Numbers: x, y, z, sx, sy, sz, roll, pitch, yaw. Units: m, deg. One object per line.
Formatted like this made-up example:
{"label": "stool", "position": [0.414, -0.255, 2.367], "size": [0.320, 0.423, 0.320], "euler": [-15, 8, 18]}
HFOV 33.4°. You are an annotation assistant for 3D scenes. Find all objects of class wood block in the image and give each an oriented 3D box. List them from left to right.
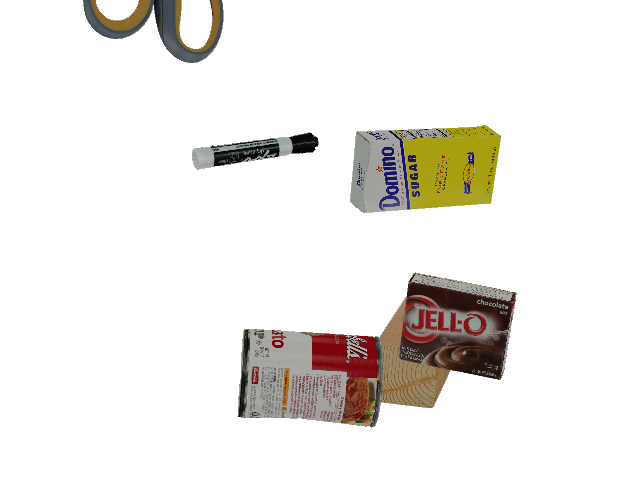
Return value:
{"label": "wood block", "position": [0.146, 0.162, 1.584], "size": [0.091, 0.090, 0.205], "euler": [4, 18, 16]}

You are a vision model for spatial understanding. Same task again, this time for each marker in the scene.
{"label": "marker", "position": [-0.058, -0.083, 0.979], "size": [0.121, 0.020, 0.020], "euler": [-11, 4, -23]}

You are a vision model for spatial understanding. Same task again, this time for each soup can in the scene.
{"label": "soup can", "position": [-0.009, 0.102, 0.798], "size": [0.102, 0.068, 0.068], "euler": [4, 0, -4]}

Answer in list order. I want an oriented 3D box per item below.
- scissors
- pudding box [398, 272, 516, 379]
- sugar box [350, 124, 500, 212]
{"label": "scissors", "position": [-0.115, -0.206, 0.683], "size": [0.096, 0.202, 0.016], "euler": [-10, -12, -23]}
{"label": "pudding box", "position": [0.143, 0.089, 1.123], "size": [0.113, 0.090, 0.039], "euler": [10, 21, 12]}
{"label": "sugar box", "position": [0.127, -0.087, 1.289], "size": [0.176, 0.093, 0.048], "euler": [-7, 26, -22]}
